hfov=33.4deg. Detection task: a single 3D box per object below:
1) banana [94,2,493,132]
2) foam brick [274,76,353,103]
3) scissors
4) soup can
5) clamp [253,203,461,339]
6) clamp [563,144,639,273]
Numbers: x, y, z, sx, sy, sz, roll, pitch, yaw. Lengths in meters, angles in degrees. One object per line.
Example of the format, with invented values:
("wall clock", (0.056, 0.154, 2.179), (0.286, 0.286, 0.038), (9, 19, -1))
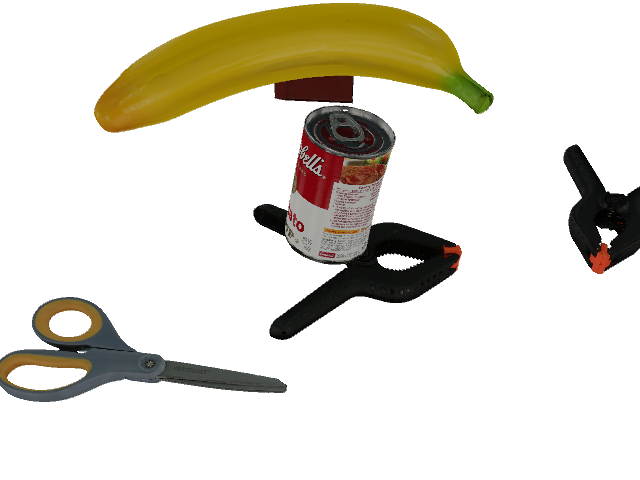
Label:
("banana", (-0.015, -0.090, 0.537), (0.197, 0.037, 0.069), (-5, 44, -8))
("foam brick", (-0.007, -0.177, 1.161), (0.078, 0.051, 0.053), (0, 11, -17))
("scissors", (-0.126, 0.075, 0.751), (0.201, 0.096, 0.016), (-4, -43, 0))
("soup can", (0.013, -0.041, 0.806), (0.068, 0.102, 0.068), (8, 37, -6))
("clamp", (0.037, 0.031, 1.059), (0.210, 0.164, 0.036), (2, -40, -4))
("clamp", (0.294, -0.038, 1.111), (0.120, 0.039, 0.171), (18, 45, 21))
